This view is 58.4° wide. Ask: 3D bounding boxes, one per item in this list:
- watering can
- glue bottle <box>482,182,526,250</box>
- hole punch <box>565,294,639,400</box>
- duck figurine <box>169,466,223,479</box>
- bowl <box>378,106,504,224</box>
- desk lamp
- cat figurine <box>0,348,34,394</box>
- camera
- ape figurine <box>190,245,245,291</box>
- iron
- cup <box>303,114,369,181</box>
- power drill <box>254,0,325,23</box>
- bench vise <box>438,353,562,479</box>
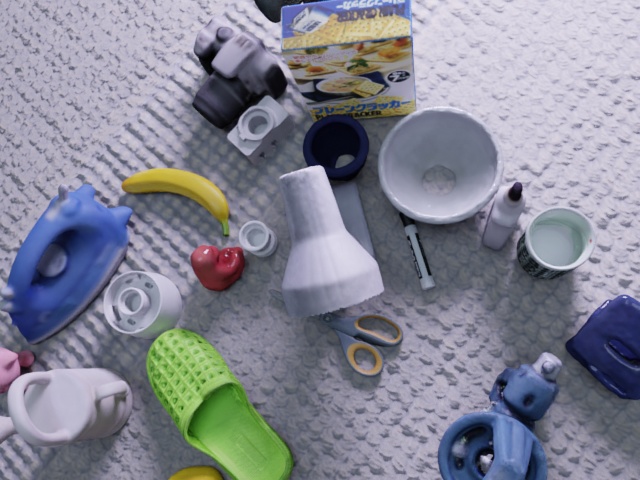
[{"bbox_3d":[-0.347,0.226,0.759,0.173,0.194,0.100,-42,74,0],"label":"watering can"},{"bbox_3d":[0.236,-0.040,0.721,0.037,0.173,0.078,19,82,14],"label":"glue bottle"},{"bbox_3d":[0.375,0.134,0.701,0.108,0.091,0.101,43,88,16],"label":"hole punch"},{"bbox_3d":[-0.185,0.350,0.759,0.104,0.086,0.077,-32,74,2],"label":"duck figurine"},{"bbox_3d":[0.165,-0.095,0.797,0.167,0.075,0.167,-2,78,10],"label":"bowl"},{"bbox_3d":[0.007,0.003,0.733,0.118,0.214,0.203,-16,76,7],"label":"desk lamp"},{"bbox_3d":[-0.483,0.188,0.832,0.127,0.118,0.067,2,78,11],"label":"cat figurine"},{"bbox_3d":[-0.145,-0.252,0.874,0.143,0.101,0.137,39,87,16],"label":"camera"},{"bbox_3d":[-0.154,0.032,0.819,0.077,0.092,0.076,21,82,14],"label":"ape figurine"},{"bbox_3d":[-0.393,0.037,0.836,0.118,0.141,0.258,28,84,15],"label":"iron"},{"bbox_3d":[0.022,-0.109,0.816,0.091,0.095,0.118,32,85,15],"label":"cup"},{"bbox_3d":[0.015,-0.376,0.815,0.229,0.208,0.075,-40,74,0],"label":"power drill"},{"bbox_3d":[0.203,0.219,0.647,0.121,0.220,0.207,13,81,13],"label":"bench vise"}]
